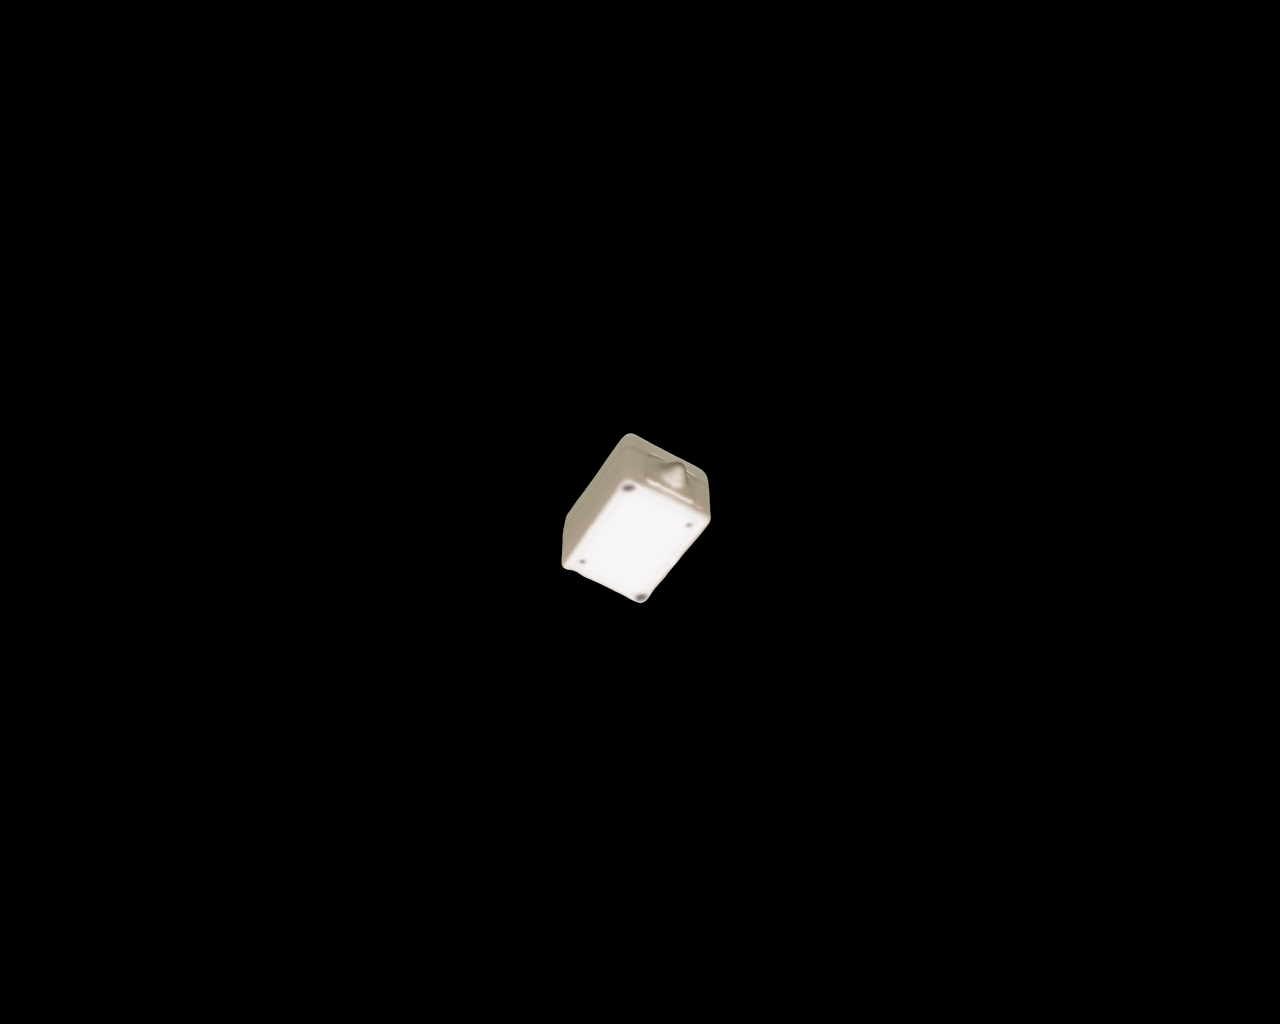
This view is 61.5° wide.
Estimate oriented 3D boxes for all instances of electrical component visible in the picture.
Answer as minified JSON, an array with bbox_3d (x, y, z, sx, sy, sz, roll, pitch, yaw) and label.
[{"bbox_3d":[0.001,-0.003,0.650,0.062,0.096,0.061,27,32,-18],"label":"electrical component"}]
